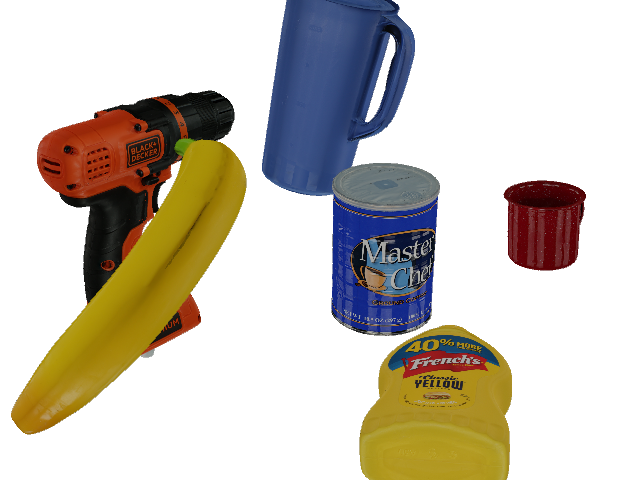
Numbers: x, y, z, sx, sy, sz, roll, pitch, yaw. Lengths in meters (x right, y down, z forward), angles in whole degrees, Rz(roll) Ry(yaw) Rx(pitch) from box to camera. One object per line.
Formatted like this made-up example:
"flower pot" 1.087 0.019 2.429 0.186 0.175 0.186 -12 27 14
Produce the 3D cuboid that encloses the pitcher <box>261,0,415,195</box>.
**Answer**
"pitcher" 0.012 -0.177 1.269 0.145 0.243 0.149 7 23 -13

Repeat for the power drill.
"power drill" -0.132 -0.015 0.816 0.057 0.188 0.184 16 26 34

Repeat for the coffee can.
"coffee can" 0.062 0.007 1.046 0.103 0.140 0.103 0 26 0

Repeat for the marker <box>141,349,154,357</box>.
"marker" -0.182 0.075 1.140 0.020 0.121 0.020 8 36 -6

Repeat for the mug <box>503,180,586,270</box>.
"mug" 0.269 -0.020 1.254 0.117 0.081 0.093 -23 30 -38

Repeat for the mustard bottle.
"mustard bottle" 0.088 0.109 0.761 0.096 0.058 0.191 0 19 12

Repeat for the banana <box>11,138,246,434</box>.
"banana" -0.082 0.012 0.528 0.037 0.197 0.070 42 -41 -19
